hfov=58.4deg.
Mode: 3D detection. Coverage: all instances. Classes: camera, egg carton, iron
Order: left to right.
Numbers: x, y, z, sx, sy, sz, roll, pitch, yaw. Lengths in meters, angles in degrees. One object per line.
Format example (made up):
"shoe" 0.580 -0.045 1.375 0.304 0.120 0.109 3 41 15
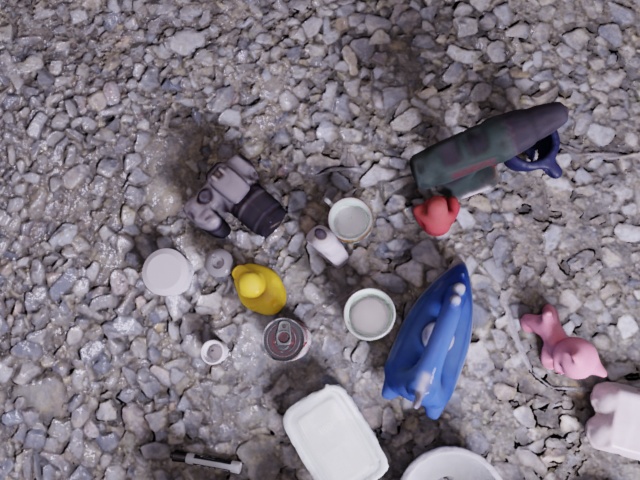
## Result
"camera" -0.138 -0.058 0.973 0.136 0.101 0.143 40 86 10
"iron" 0.185 0.145 0.890 0.118 0.141 0.258 21 83 9
"egg carton" 0.486 0.281 0.877 0.150 0.069 0.107 12 82 7

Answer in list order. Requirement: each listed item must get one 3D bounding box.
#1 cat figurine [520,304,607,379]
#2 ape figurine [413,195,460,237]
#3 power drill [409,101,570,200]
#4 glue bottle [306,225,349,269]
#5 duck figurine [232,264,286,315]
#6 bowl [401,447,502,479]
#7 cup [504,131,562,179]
"cat figurine" 0.376 0.161 0.882 0.067 0.118 0.128 -29 79 0
"ape figurine" 0.193 -0.048 0.946 0.077 0.092 0.076 7 82 7
"power drill" 0.250 -0.131 0.895 0.229 0.208 0.075 -21 79 2
"glue bottle" 0.008 0.003 0.913 0.078 0.173 0.037 42 87 10
"duck figurine" -0.106 0.080 0.956 0.104 0.086 0.077 43 87 10
"bowl" 0.200 0.398 0.881 0.167 0.075 0.167 -1 81 5
"cup" 0.346 -0.140 0.945 0.092 0.095 0.117 -39 79 -2
